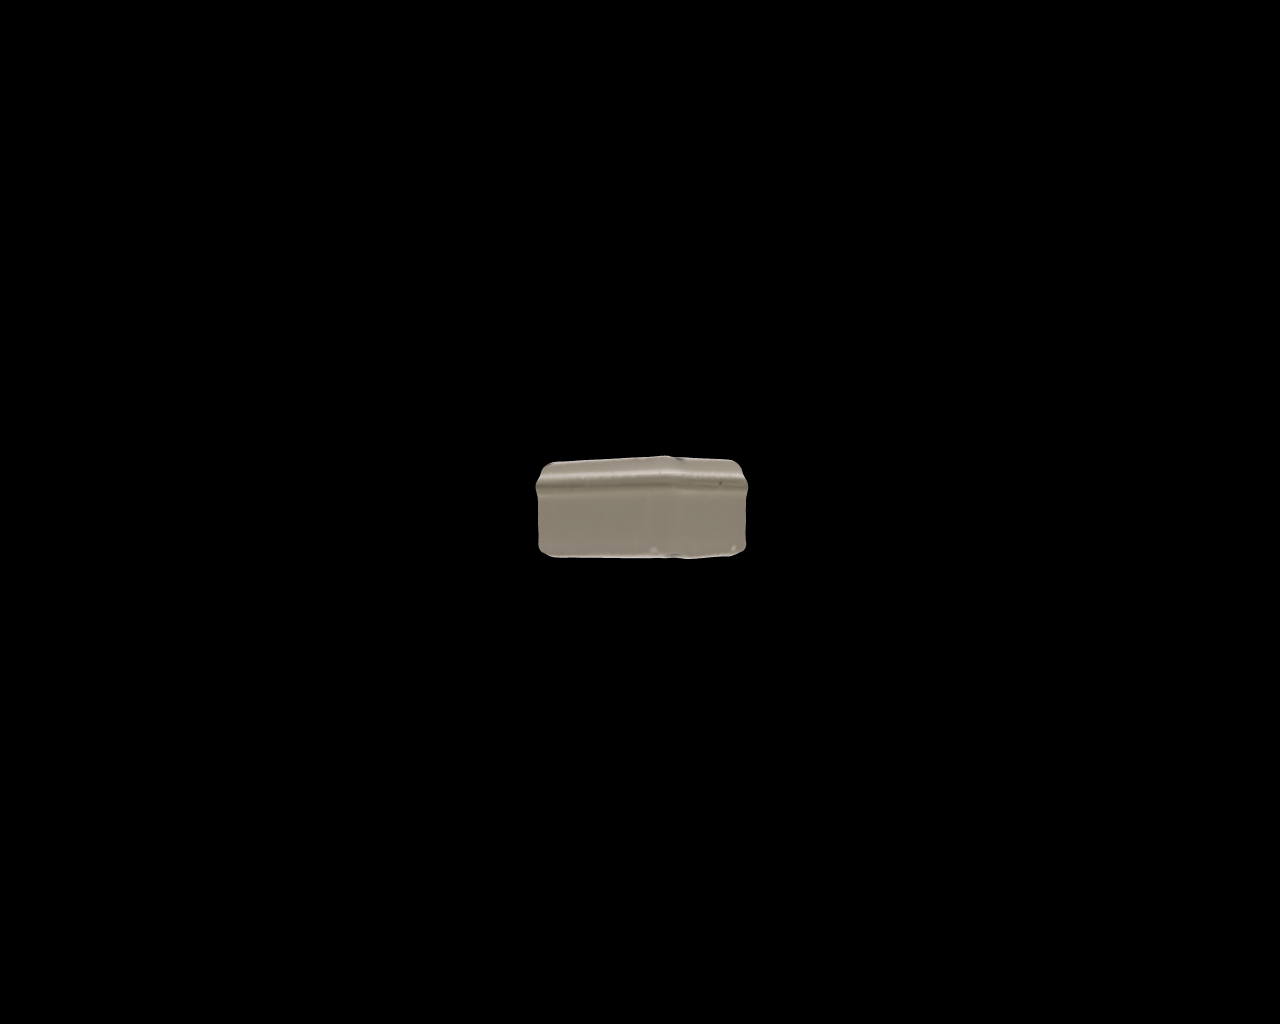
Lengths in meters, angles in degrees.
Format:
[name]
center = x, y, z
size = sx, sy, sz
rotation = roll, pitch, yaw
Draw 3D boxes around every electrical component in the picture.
[electrical component]
center = 0.001, -0.003, 0.650
size = 0.113, 0.057, 0.078
rotation = 0, 0, 37
